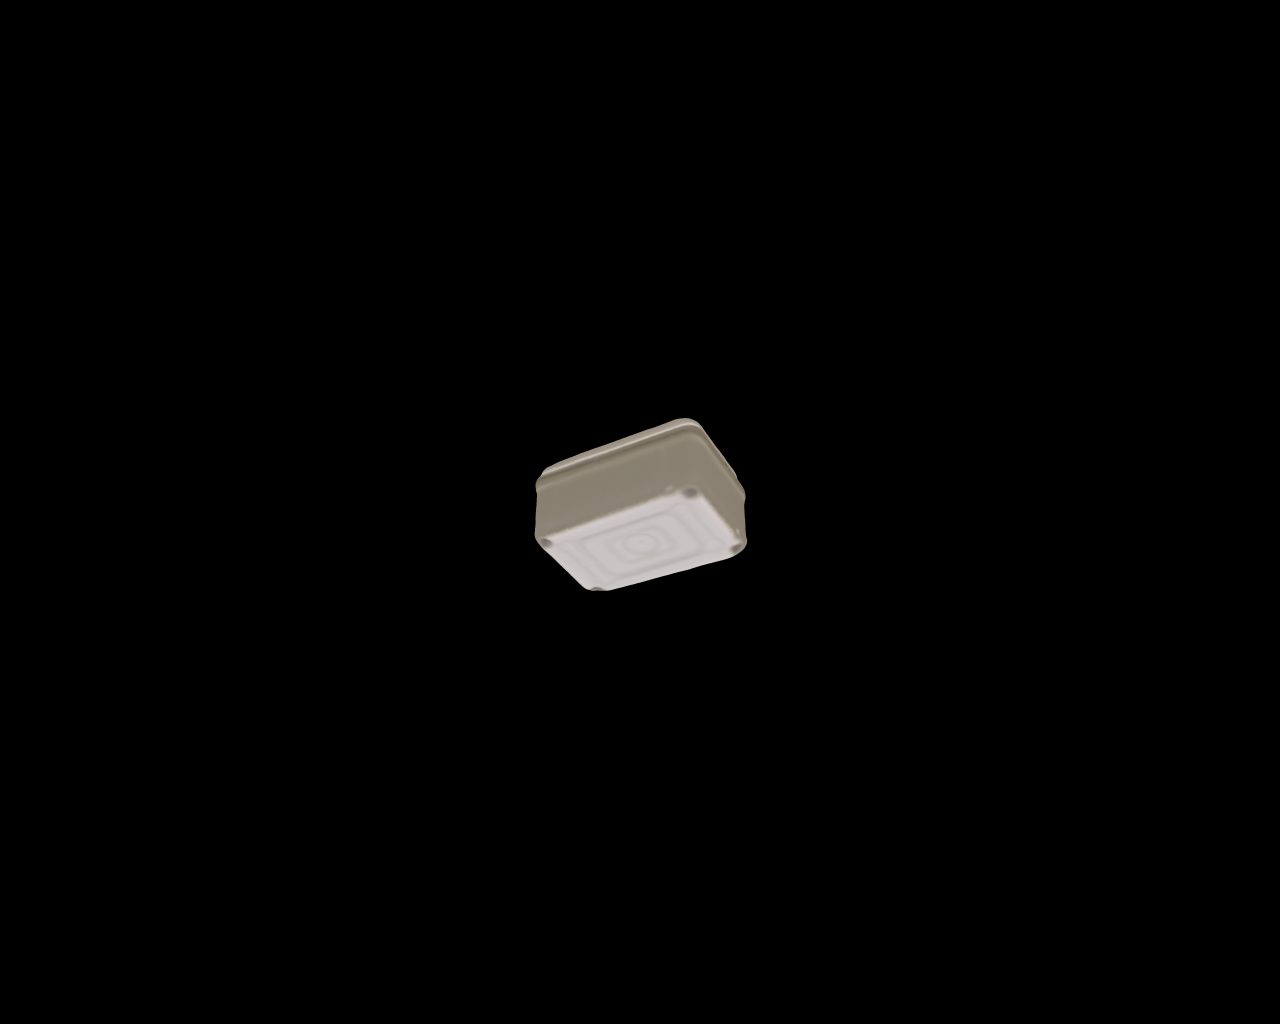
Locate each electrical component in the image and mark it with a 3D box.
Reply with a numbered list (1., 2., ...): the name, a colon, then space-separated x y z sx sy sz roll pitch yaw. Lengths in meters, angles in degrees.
1. electrical component: 0.001 -0.003 0.650 0.113 0.057 0.078 -17 -40 22
